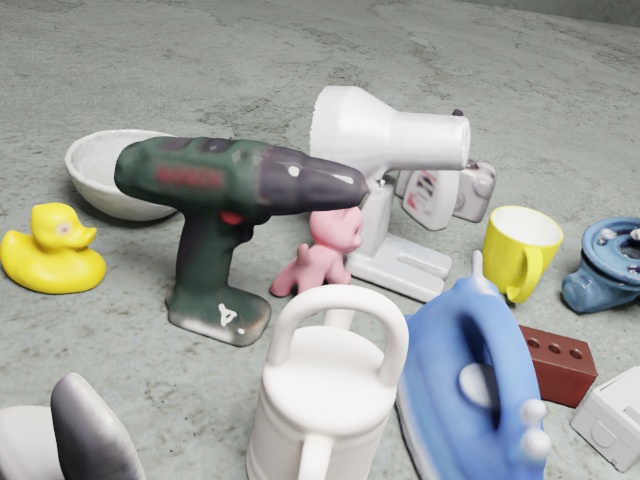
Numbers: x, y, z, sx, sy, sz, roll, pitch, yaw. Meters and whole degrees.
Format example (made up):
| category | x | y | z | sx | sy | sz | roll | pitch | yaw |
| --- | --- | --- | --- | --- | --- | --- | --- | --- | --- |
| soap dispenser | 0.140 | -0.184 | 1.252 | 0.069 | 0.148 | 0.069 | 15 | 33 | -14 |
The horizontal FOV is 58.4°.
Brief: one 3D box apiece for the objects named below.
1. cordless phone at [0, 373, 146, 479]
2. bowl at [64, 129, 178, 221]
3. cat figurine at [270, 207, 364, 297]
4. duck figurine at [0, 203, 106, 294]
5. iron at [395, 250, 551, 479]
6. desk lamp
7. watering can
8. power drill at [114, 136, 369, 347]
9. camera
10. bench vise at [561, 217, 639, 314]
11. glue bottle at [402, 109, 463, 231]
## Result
| category | x | y | z | sx | sy | sz | roll | pitch | yaw |
| --- | --- | --- | --- | --- | --- | --- | --- | --- | --- |
| cordless phone | -0.150 | 0.129 | 0.352 | 0.147 | 0.185 | 0.094 | 32 | 39 | 27 |
| bowl | -0.228 | -0.072 | 0.719 | 0.167 | 0.075 | 0.167 | 9 | 34 | -6 |
| cat figurine | 0.006 | 0.002 | 0.647 | 0.067 | 0.118 | 0.128 | 26 | 36 | 20 |
| duck figurine | -0.275 | 0.001 | 0.588 | 0.104 | 0.086 | 0.077 | 12 | 34 | -1 |
| iron | 0.143 | 0.131 | 0.482 | 0.119 | 0.141 | 0.258 | 6 | 34 | -10 |
| desk lamp | 0.081 | -0.062 | 0.680 | 0.203 | 0.213 | 0.118 | 20 | 35 | 12 |
| watering can | 0.004 | 0.105 | 0.428 | 0.101 | 0.194 | 0.172 | 0 | 36 | -18 |
| power drill | -0.082 | -0.004 | 0.546 | 0.229 | 0.208 | 0.076 | 17 | 34 | 6 |
| camera | 0.206 | -0.114 | 0.897 | 0.143 | 0.101 | 0.137 | 20 | 35 | 11 |
| bench vise | 0.415 | -0.011 | 0.706 | 0.208 | 0.220 | 0.121 | -14 | 42 | -34 |
| glue bottle | 0.167 | -0.102 | 0.801 | 0.037 | 0.173 | 0.078 | -15 | 42 | -35 |
